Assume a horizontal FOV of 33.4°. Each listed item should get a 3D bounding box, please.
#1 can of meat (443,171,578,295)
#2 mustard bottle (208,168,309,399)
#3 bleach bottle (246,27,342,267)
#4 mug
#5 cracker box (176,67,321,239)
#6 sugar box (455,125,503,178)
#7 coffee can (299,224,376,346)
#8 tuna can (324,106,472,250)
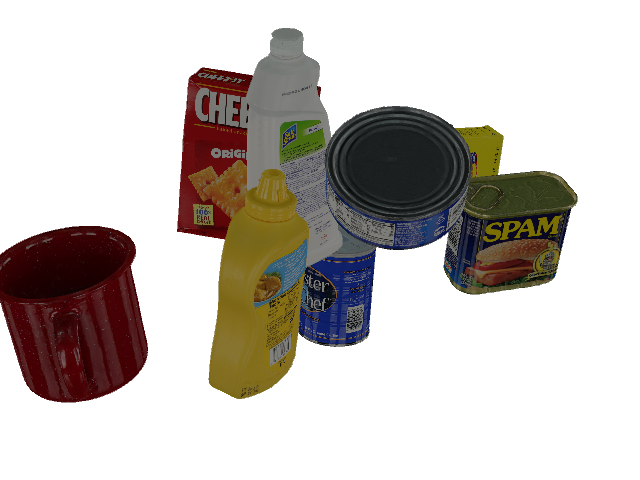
[{"bbox_3d":[0.157,-0.006,0.902,0.102,0.084,0.057,-7,36,-15],"label":"can of meat"},{"bbox_3d":[-0.047,0.030,0.877,0.058,0.192,0.096,23,33,24],"label":"mustard bottle"},{"bbox_3d":[-0.026,-0.091,1.063,0.102,0.251,0.068,-27,43,-34],"label":"bleach bottle"},{"bbox_3d":[-0.153,0.053,0.666,0.093,0.081,0.117,-12,29,-9],"label":"mug"},{"bbox_3d":[-0.096,-0.104,1.396,0.164,0.214,0.072,10,22,7],"label":"cracker box"},{"bbox_3d":[0.130,-0.087,1.291,0.176,0.093,0.048,-7,26,-22],"label":"sugar box"},{"bbox_3d":[0.022,0.060,1.466,0.103,0.140,0.103,3,23,-1],"label":"coffee can"},{"bbox_3d":[0.045,-0.037,0.630,0.086,0.086,0.034,0,-36,0],"label":"tuna can"}]
